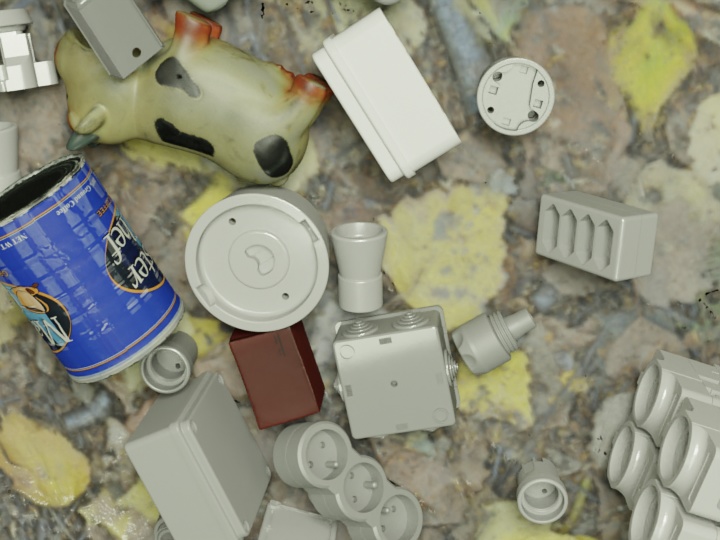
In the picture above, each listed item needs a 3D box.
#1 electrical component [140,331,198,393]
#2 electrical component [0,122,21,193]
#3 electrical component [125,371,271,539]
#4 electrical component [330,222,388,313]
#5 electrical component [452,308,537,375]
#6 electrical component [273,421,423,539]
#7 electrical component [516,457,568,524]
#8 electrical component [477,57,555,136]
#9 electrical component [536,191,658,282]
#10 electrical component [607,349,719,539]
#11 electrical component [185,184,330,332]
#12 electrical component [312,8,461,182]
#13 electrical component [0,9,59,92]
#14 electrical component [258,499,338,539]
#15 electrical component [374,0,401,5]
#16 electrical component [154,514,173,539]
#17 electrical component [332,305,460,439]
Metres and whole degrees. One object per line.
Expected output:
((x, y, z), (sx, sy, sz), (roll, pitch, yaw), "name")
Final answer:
((-0.151, 0.072, 0.861), (0.040, 0.046, 0.040), (1, 106, 3), "electrical component")
((-0.281, -0.078, 0.829), (0.044, 0.044, 0.065), (-3, 110, 5), "electrical component")
((-0.125, 0.152, 0.850), (0.056, 0.108, 0.108), (-22, 103, 12), "electrical component")
((0.000, 0.000, 0.834), (0.044, 0.044, 0.065), (0, 111, 4), "electrical component")
((0.107, 0.052, 0.840), (0.062, 0.043, 0.043), (-30, 102, 9), "electrical component")
((-0.018, 0.177, 0.877), (0.138, 0.052, 0.074), (45, 149, -21), "electrical component")
((0.146, 0.177, 0.872), (0.040, 0.046, 0.040), (1, 106, 3), "electrical component")
((0.112, -0.129, 0.786), (0.055, 0.047, 0.055), (1, 106, 3), "electrical component")
((0.188, -0.029, 0.801), (0.076, 0.083, 0.047), (-8, 110, -34), "electrical component")
((0.236, 0.141, 0.783), (0.060, 0.186, 0.105), (18, 107, -1), "electrical component")
((-0.074, -0.014, 0.823), (0.108, 0.060, 0.108), (2, 109, 5), "electrical component")
((0.019, -0.127, 0.777), (0.057, 0.078, 0.113), (-31, 102, 9), "electrical component")
((-0.268, -0.161, 0.794), (0.078, 0.058, 0.057), (-11, 104, -12), "electrical component")
((-0.058, 0.243, 0.877), (0.062, 0.096, 0.061), (15, 107, -1), "electrical component")
((-0.001, -0.230, 0.758), (0.095, 0.059, 0.053), (31, 106, -5), "electrical component")
((-0.155, 0.219, 0.895), (0.035, 0.061, 0.035), (1, 106, 3), "electrical component")
((0.029, 0.082, 0.852), (0.100, 0.048, 0.099), (-10, 104, 9), "electrical component")
